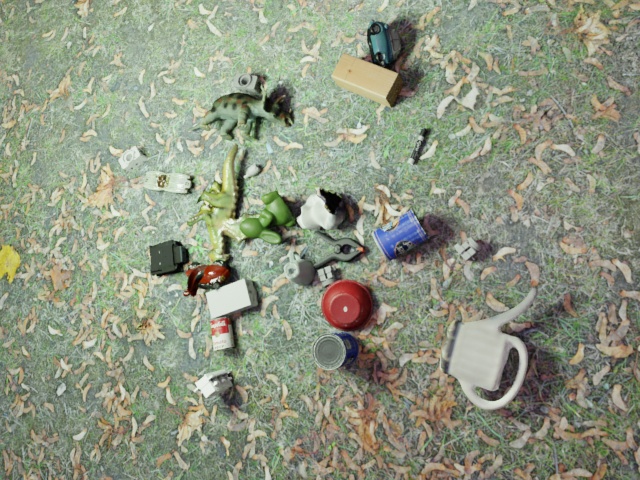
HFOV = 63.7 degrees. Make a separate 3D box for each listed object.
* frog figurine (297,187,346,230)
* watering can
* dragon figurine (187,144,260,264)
[{"bbox_3d":[0.005,-0.083,1.648,0.138,0.124,0.156,48,135,12],"label":"frog figurine"},{"bbox_3d":[0.452,0.275,1.394,0.225,0.103,0.348,15,87,22],"label":"watering can"},{"bbox_3d":[-0.298,-0.102,1.766,0.243,0.122,0.409,29,92,5],"label":"dragon figurine"}]
